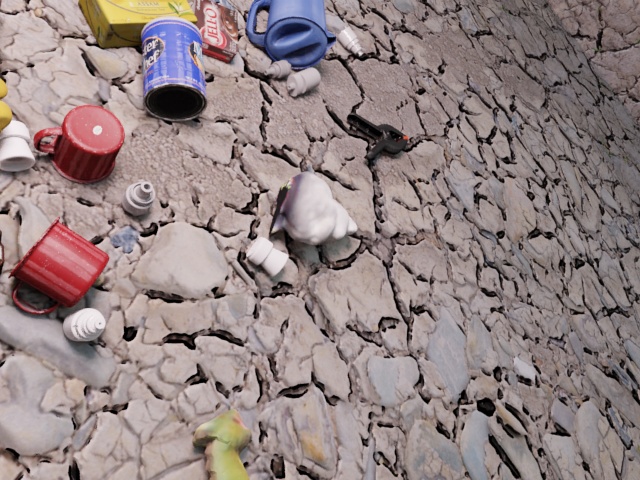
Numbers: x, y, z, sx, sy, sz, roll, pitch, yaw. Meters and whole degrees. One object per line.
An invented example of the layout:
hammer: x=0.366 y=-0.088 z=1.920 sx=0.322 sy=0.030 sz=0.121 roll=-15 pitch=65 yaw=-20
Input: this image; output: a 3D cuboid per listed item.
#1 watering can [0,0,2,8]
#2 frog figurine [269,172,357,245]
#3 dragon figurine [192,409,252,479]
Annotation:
watering can: x=-0.564 y=-0.389 z=0.693 sx=0.225 sy=0.102 sz=0.353 roll=-2 pitch=61 yaw=-38
frog figurine: x=0.003 y=-0.046 z=0.918 sx=0.159 sy=0.120 sz=0.141 roll=18 pitch=37 yaw=-16
dragon figurine: x=-0.140 y=0.403 z=0.598 sx=0.242 sy=0.119 sz=0.420 roll=21 pitch=51 yaw=-6
